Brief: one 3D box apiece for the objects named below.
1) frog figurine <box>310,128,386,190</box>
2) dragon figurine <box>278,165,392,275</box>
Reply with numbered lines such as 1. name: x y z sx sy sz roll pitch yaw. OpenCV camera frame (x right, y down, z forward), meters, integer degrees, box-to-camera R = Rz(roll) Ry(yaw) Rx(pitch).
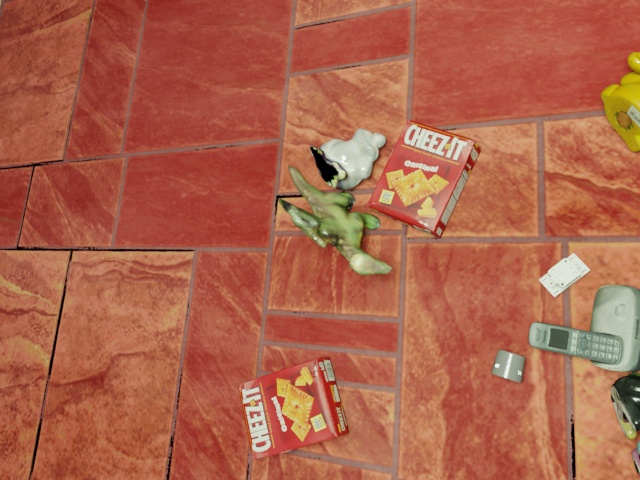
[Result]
1. frog figurine: 0.074 -0.194 1.196 0.161 0.120 0.139 -32 42 -25
2. dragon figurine: 0.003 -0.056 1.105 0.415 0.242 0.121 43 103 25
